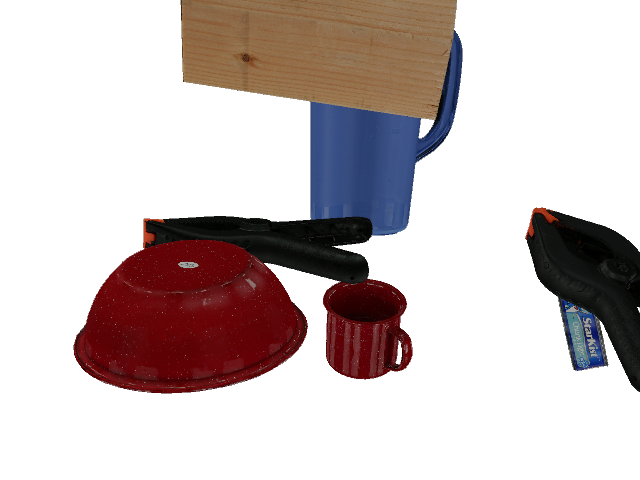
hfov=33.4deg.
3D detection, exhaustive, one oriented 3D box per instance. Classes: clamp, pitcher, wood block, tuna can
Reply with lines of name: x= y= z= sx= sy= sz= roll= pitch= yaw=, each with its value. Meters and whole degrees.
clamp: x=0.215 y=0.032 z=0.735 sx=0.120 sy=0.039 sz=0.172 roll=-7 pitch=43 yaw=-30
pitcher: x=0.059 y=-0.132 z=1.154 sx=0.149 sy=0.243 sz=0.144 roll=7 pitch=10 yaw=25
wood block: x=0.000 y=-0.171 z=0.850 sx=0.206 sy=0.090 sz=0.091 roll=9 pitch=-39 yaw=2
clamp: x=-0.051 y=0.003 z=0.930 sx=0.210 sy=0.036 sz=0.164 roll=2 pitch=13 yaw=-3
tuna can: x=0.254 y=0.083 z=1.038 sx=0.034 sy=0.086 sz=0.086 roll=-12 pitch=-3 yaw=13

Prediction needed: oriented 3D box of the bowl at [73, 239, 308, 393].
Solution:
bowl: x=-0.090 y=0.041 z=0.730 sx=0.162 sy=0.055 sz=0.162 roll=-2 pitch=22 yaw=1

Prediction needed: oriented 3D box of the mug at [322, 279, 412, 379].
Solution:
mug: x=0.057 y=0.106 z=1.192 sx=0.117 sy=0.081 sz=0.093 roll=27 pitch=38 yaw=36
